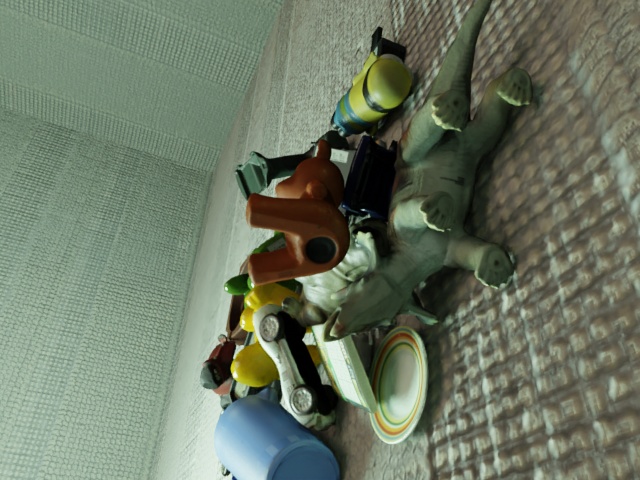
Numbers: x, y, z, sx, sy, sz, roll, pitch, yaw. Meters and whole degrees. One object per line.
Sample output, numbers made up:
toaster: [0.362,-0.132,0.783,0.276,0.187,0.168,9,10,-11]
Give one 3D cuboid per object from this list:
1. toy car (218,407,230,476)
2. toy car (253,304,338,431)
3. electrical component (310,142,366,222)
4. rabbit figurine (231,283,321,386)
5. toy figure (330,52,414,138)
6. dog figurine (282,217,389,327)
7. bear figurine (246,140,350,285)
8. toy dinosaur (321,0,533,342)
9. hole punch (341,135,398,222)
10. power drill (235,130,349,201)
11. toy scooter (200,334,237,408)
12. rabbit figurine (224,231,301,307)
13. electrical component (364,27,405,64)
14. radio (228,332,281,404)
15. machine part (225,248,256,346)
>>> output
toy car: [-0.144,0.380,1.021,0.202,0.089,0.053,-120,49,-68]
toy car: [-0.037,0.184,0.790,0.056,0.073,0.202,-37,63,18]
electrical component: [0.026,-0.088,0.882,0.115,0.058,0.134,22,103,42]
rabbit figurine: [-0.080,0.176,0.898,0.122,0.162,0.173,-53,5,44]
toy figure: [0.082,-0.222,0.872,0.180,0.082,0.089,-34,44,52]
dog figurine: [0.043,0.060,0.765,0.191,0.172,0.121,-6,33,43]
bear figurine: [-0.026,-0.044,0.675,0.196,0.132,0.120,-101,12,-53]
toy dinosaur: [0.122,-0.065,0.585,0.192,0.131,0.404,-18,52,68]
hole punch: [0.075,-0.088,0.780,0.116,0.092,0.142,-156,79,-76]
power drill: [-0.059,-0.136,1.071,0.232,0.207,0.086,-28,76,56]
toy scooter: [-0.204,0.289,1.188,0.183,0.075,0.135,63,-162,-44]
rabbit figurine: [-0.098,0.073,1.042,0.159,0.121,0.170,-45,4,-21]
electrical component: [0.109,-0.307,0.928,0.075,0.048,0.119,134,148,-55]
radio: [-0.110,0.239,1.064,0.131,0.073,0.229,-148,74,-72]
machine part: [-0.145,0.136,1.242,0.201,0.087,0.201,136,147,-56]
